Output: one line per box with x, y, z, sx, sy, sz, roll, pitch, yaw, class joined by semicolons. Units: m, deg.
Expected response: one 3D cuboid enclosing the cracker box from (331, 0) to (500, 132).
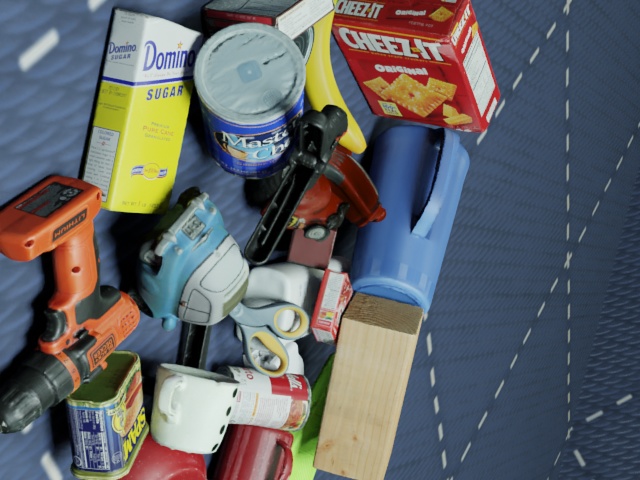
0.119;-0.223;1.323;0.072;0.164;0.213;-67;152;-18;cracker box

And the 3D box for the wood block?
0.060;0.182;1.308;0.090;0.090;0.206;-55;157;-69;wood block

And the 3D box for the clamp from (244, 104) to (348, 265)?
-0.015;-0.071;1.046;0.165;0.036;0.209;-63;177;21;clamp

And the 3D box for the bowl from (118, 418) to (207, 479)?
-0.171;0.267;1.118;0.161;0.055;0.162;-31;134;-38;bowl

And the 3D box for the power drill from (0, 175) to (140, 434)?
-0.234;0.053;0.923;0.184;0.057;0.188;-49;146;-46;power drill

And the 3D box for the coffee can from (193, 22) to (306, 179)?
-0.066;-0.132;1.038;0.140;0.103;0.102;95;19;-72;coffee can

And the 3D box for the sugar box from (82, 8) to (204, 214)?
-0.162;-0.114;0.978;0.093;0.048;0.176;1;105;-64;sugar box

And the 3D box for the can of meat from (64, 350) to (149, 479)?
-0.203;0.164;1.014;0.102;0.057;0.084;-72;162;-65;can of meat

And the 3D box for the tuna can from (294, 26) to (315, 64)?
-0.041;-0.204;1.151;0.086;0.034;0.086;-53;161;-28;tuna can

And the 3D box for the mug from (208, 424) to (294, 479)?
-0.073;0.263;1.279;0.093;0.117;0.081;24;75;-34;mug

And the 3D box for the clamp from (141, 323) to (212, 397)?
-0.142;0.153;1.163;0.120;0.039;0.171;-45;144;-22;clamp

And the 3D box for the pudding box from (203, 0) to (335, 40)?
-0.050;-0.234;1.078;0.113;0.090;0.039;-47;142;-43;pudding box

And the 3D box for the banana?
0.010;-0.194;1.230;0.037;0.069;0.198;-91;175;-77;banana

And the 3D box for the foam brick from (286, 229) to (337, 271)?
-0.008;0.002;1.292;0.078;0.051;0.053;-77;179;-79;foam brick

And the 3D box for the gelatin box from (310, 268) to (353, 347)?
0.015;0.082;1.270;0.089;0.030;0.073;71;33;-71;gelatin box

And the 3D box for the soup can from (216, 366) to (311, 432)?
-0.071;0.184;1.238;0.102;0.069;0.068;11;95;-28;soup can

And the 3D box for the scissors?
-0.077;0.068;1.181;0.096;0.016;0.201;-41;122;-19;scissors

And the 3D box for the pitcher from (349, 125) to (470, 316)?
0.115;-0.025;1.388;0.149;0.145;0.242;57;41;-49;pitcher

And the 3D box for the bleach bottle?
-0.011;0.074;1.347;0.250;0.068;0.102;-6;108;-64;bleach bottle
